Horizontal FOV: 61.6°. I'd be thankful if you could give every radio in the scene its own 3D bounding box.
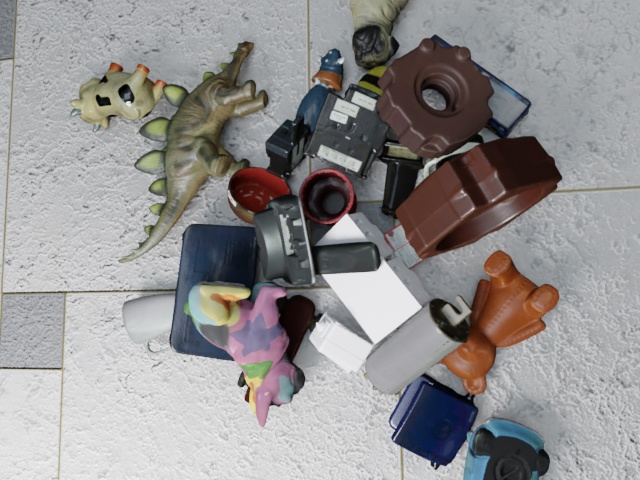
[{"bbox_3d":[-0.182,0.086,0.927,0.131,0.073,0.229,7,84,-13],"label":"radio"}]

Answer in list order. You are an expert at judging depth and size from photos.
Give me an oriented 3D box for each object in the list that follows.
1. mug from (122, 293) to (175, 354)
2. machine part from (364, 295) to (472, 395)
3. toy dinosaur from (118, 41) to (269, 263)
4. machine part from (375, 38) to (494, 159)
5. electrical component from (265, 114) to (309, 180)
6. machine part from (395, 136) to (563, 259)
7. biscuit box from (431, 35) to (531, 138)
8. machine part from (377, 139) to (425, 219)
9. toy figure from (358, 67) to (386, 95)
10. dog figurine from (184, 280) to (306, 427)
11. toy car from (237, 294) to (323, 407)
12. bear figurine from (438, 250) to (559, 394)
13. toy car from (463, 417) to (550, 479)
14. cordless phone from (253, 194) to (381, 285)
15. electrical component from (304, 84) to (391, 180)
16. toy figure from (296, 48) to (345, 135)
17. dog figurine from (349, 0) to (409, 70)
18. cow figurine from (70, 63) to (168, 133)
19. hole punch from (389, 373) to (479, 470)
[{"bbox_3d":[-0.286,0.144,0.967,0.107,0.080,0.109,-20,78,-1],"label":"mug"},{"bbox_3d":[0.146,0.167,0.826,0.079,0.079,0.243,50,127,13],"label":"machine part"},{"bbox_3d":[-0.229,-0.163,0.978,0.199,0.105,0.471,16,79,22],"label":"toy dinosaur"},{"bbox_3d":[0.175,-0.214,0.812,0.179,0.056,0.179,2,77,-11],"label":"machine part"},{"bbox_3d":[-0.056,-0.167,0.917,0.048,0.119,0.075,26,60,14],"label":"electrical component"},{"bbox_3d":[0.228,-0.062,0.790,0.201,0.201,0.087,-16,71,-34],"label":"machine part"},{"bbox_3d":[0.247,-0.254,0.893,0.203,0.062,0.059,42,95,14],"label":"biscuit box"},{"bbox_3d":[0.135,-0.104,0.917,0.084,0.039,0.138,7,84,5],"label":"machine part"},{"bbox_3d":[0.069,-0.220,0.923,0.180,0.082,0.089,-40,79,9],"label":"toy figure"},{"bbox_3d":[-0.117,0.175,0.844,0.191,0.108,0.219,2,86,-19],"label":"dog figurine"},{"bbox_3d":[-0.068,0.190,0.923,0.089,0.053,0.202,24,86,4],"label":"toy car"},{"bbox_3d":[0.255,0.131,0.819,0.196,0.131,0.120,-46,62,-1],"label":"bear figurine"},{"bbox_3d":[0.265,0.349,0.802,0.109,0.103,0.161,17,77,4],"label":"toy car"},{"bbox_3d":[-0.002,-0.003,0.841,0.184,0.089,0.146,-5,100,24],"label":"cordless phone"},{"bbox_3d":[0.049,-0.176,0.858,0.115,0.058,0.134,24,99,-6],"label":"electrical component"},{"bbox_3d":[0.003,-0.264,0.955,0.064,0.057,0.154,24,85,9],"label":"toy figure"},{"bbox_3d":[0.125,-0.405,0.931,0.172,0.121,0.190,-15,95,15],"label":"dog figurine"},{"bbox_3d":[-0.391,-0.267,1.022,0.195,0.085,0.127,15,74,35],"label":"cow figurine"},{"bbox_3d":[0.177,0.282,0.841,0.116,0.092,0.142,28,87,11],"label":"hole punch"}]
